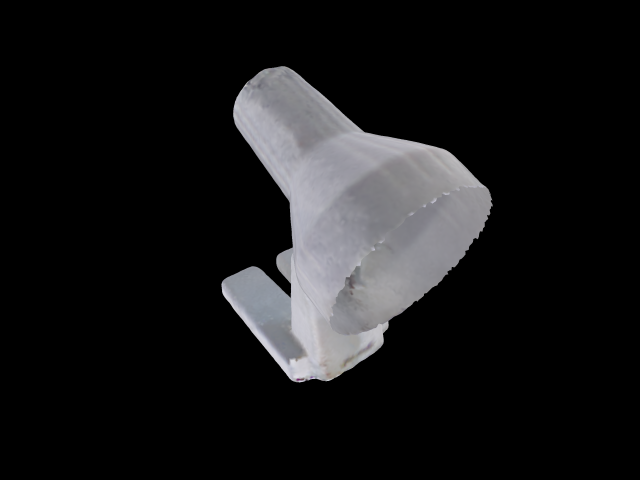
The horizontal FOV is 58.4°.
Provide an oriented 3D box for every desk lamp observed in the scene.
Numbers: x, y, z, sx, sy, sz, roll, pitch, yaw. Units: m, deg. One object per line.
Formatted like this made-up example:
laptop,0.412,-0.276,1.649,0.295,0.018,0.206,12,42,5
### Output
desk lamp,0.004,0.001,0.400,0.118,0.214,0.202,-25,44,-28
